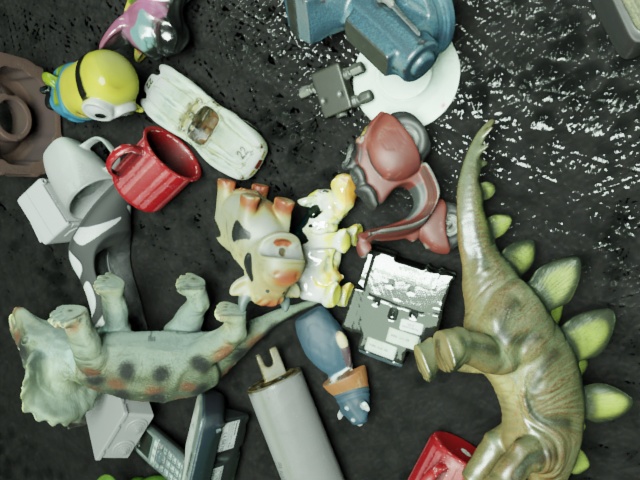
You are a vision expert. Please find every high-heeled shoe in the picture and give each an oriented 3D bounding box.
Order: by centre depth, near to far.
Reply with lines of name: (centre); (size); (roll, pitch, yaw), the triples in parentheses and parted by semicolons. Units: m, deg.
high-heeled shoe: (-0.273, 0.050, 0.754); (0.145, 0.086, 0.248); (27, 106, 10)

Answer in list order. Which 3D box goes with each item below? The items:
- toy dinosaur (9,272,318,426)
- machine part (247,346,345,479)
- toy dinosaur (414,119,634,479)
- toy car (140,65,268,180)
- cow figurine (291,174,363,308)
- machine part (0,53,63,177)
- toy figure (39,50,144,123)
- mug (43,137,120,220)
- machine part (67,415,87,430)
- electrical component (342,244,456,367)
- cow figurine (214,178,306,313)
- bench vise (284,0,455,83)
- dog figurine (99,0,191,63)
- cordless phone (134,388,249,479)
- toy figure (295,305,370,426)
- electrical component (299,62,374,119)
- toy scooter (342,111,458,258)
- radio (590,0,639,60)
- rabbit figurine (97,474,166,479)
toy dinosaur: (-0.211, 0.149, 0.694); (0.405, 0.131, 0.192); (6, 120, -9)
machine part: (-0.030, 0.258, 0.696); (0.079, 0.079, 0.243); (-21, 88, 17)
toy dinosaur: (0.206, 0.108, 0.574); (0.199, 0.105, 0.471); (-18, 91, -14)
toy car: (-0.157, -0.157, 0.714); (0.202, 0.056, 0.073); (38, 104, 11)
cow figurine: (0.000, -0.003, 0.676); (0.098, 0.068, 0.167); (10, 95, 26)
machine part: (-0.436, -0.169, 0.740); (0.056, 0.179, 0.179); (2, 95, 18)
toy figure: (-0.311, -0.202, 0.717); (0.180, 0.082, 0.089); (15, 128, 42)
mug: (-0.338, -0.102, 0.762); (0.107, 0.081, 0.109); (47, 109, 16)
machine part: (-0.358, 0.216, 0.813); (0.084, 0.039, 0.138); (22, 98, 6)
electrical component: (0.093, 0.083, 0.657); (0.115, 0.058, 0.134); (20, 100, 16)
cow figurine: (-0.076, 0.005, 0.645); (0.085, 0.195, 0.127); (2, 107, -28)
bench vise: (0.086, -0.284, 0.598); (0.241, 0.128, 0.224); (-35, 57, -12)
dog figurine: (-0.227, -0.344, 0.698); (0.192, 0.108, 0.219); (39, 106, 10)
cordless phone: (-0.200, 0.264, 0.755); (0.184, 0.088, 0.146); (19, 100, 34)
toy figure: (0.024, 0.159, 0.683); (0.058, 0.064, 0.154); (-29, 90, -21)
electrical component: (0.019, -0.184, 0.672); (0.094, 0.021, 0.063); (-14, 95, 28)
toy scooter: (0.082, -0.052, 0.623); (0.135, 0.075, 0.184); (-28, 90, -12)
radio: (0.332, -0.319, 0.547); (0.131, 0.073, 0.229); (-24, 87, 17)
rabbit figurine: (-0.252, 0.388, 0.723); (0.159, 0.170, 0.121); (40, 103, 10)
